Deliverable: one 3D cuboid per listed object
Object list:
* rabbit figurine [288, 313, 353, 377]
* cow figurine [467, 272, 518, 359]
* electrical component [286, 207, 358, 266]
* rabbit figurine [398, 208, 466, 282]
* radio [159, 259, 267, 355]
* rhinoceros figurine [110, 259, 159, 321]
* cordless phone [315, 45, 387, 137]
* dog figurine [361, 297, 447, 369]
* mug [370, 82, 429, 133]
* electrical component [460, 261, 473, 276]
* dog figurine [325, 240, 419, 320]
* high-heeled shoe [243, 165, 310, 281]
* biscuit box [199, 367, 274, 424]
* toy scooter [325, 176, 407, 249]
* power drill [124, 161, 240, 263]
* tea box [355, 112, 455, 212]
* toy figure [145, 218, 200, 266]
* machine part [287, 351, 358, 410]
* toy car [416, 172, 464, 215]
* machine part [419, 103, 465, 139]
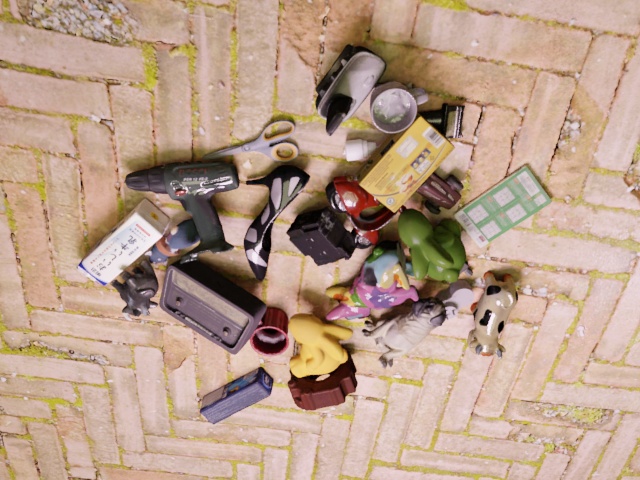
[{"bbox_3d":[-0.011,0.236,1.237,0.163,0.122,0.173,3,136,30],"label":"rabbit figurine"},{"bbox_3d":[0.395,0.184,1.236,0.085,0.127,0.194,13,118,-4],"label":"cow figurine"},{"bbox_3d":[-0.002,-0.003,1.140,0.114,0.058,0.134,47,146,-20],"label":"electrical component"},{"bbox_3d":[0.216,0.013,1.113,0.121,0.159,0.170,-31,127,28],"label":"rabbit figurine"},{"bbox_3d":[-0.246,0.147,1.210,0.230,0.073,0.131,31,119,10],"label":"radio"},{"bbox_3d":[-0.411,0.119,1.218,0.112,0.073,0.190,51,142,1],"label":"rhinoceros figurine"},{"bbox_3d":[0.050,-0.260,0.944,0.088,0.184,0.146,34,116,-13],"label":"cordless phone"},{"bbox_3d":[0.210,0.201,1.250,0.190,0.172,0.121,-32,90,9],"label":"dog figurine"},{"bbox_3d":[0.140,-0.257,0.988,0.110,0.107,0.080,-23,119,10],"label":"mug"},{"bbox_3d":[0.303,0.064,1.226,0.094,0.021,0.063,33,116,-18],"label":"electrical component"},{"bbox_3d":[0.101,0.103,1.198,0.219,0.108,0.191,-21,137,17],"label":"dog figurine"},{"bbox_3d":[-0.083,-0.033,1.126,0.145,0.086,0.248,1,107,17],"label":"high-heeled shoe"},{"bbox_3d":[-0.219,0.411,1.419,0.203,0.059,0.062,-30,114,18],"label":"biscuit box"},{"bbox_3d":[0.102,-0.070,1.119,0.135,0.075,0.183,-24,121,15],"label":"toy scooter"},{"bbox_3d":[-0.270,-0.059,1.098,0.232,0.086,0.207,-12,84,0],"label":"power drill"},{"bbox_3d":[0.159,-0.149,1.022,0.098,0.068,0.169,38,109,-18],"label":"tea box"},{"bbox_3d":[-0.318,0.005,1.181,0.154,0.058,0.064,-29,109,22],"label":"toy figure"},{"bbox_3d":[0.006,0.332,1.308,0.179,0.179,0.056,-13,117,8],"label":"machine part"},{"bbox_3d":[0.206,-0.124,1.100,0.202,0.053,0.089,34,113,-17],"label":"toy car"},{"bbox_3d":[0.211,-0.227,1.047,0.139,0.039,0.084,-5,129,1],"label":"machine part"}]
